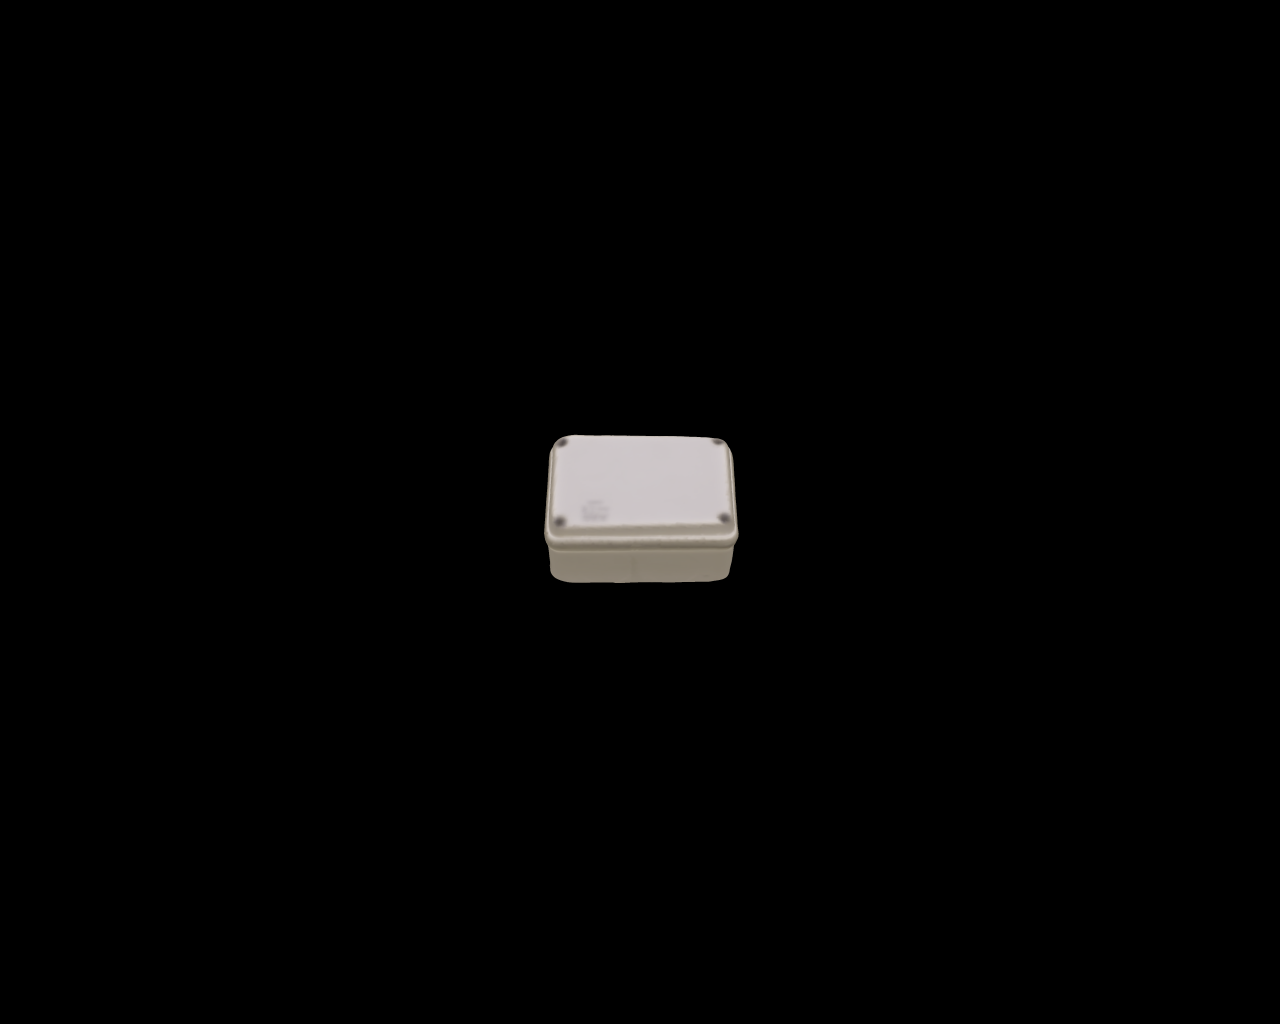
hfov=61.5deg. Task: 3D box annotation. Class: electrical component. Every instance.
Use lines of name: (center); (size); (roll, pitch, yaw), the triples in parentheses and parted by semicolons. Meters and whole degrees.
electrical component: (0.001, -0.003, 0.650); (0.113, 0.078, 0.057); (0, -37, 0)
